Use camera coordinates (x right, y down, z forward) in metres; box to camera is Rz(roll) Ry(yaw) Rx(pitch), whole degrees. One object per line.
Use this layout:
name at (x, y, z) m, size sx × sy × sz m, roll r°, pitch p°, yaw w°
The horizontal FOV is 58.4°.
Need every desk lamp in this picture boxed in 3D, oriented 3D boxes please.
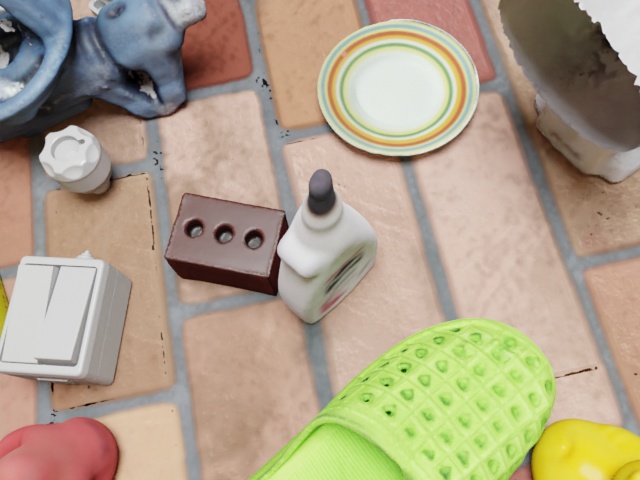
desk lamp at (0.210, -0.129, 0.368) m, size 0.203 × 0.213 × 0.117 m, roll -33°, pitch 72°, yaw -9°

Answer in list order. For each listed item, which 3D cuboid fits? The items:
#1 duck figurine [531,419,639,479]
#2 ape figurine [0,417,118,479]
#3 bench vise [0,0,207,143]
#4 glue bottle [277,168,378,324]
duck figurine at (0.182, 0.148, 0.337) m, size 0.104 × 0.086 × 0.077 m, roll 34°, pitch 75°, yaw 14°
ape figurine at (-0.170, 0.145, 0.353) m, size 0.076 × 0.092 × 0.077 m, roll -33°, pitch 72°, yaw -8°
bench vise at (-0.197, -0.165, 0.398) m, size 0.207 × 0.220 × 0.121 m, roll -33°, pitch 72°, yaw -9°
glue bottle at (0.003, 0.001, 0.353) m, size 0.037 × 0.173 × 0.078 m, roll 39°, pitch 76°, yaw 15°
